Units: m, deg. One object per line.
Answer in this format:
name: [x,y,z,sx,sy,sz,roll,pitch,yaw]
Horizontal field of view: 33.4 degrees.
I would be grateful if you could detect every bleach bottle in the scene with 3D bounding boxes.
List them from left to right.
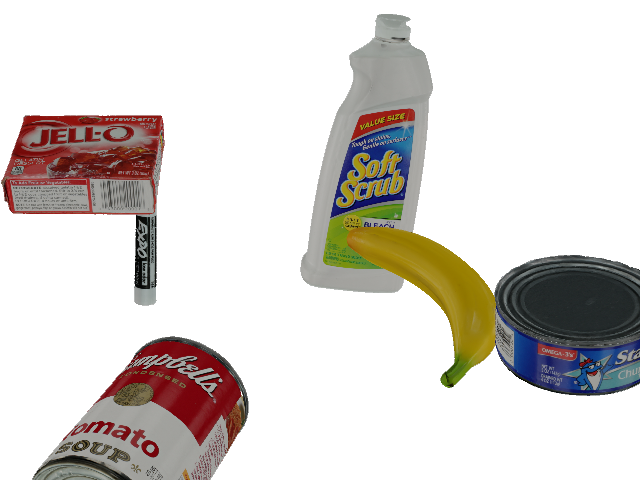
bleach bottle: [0.043,-0.079,0.972,0.102,0.251,0.068,5,22,-1]

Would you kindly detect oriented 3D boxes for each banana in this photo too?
banana: [0.084,0.034,0.800,0.069,0.037,0.198,-10,32,-16]

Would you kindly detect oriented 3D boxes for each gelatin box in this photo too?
gelatin box: [-0.143,-0.048,0.655,0.089,0.030,0.073,0,37,-3]

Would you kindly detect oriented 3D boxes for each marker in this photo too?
marker: [-0.149,-0.004,0.912,0.020,0.121,0.020,3,16,-1]

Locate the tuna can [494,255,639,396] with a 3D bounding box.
tuna can: [0.133,0.043,0.551,0.086,0.034,0.086,-3,28,2]

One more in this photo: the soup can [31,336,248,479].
soup can: [-0.085,0.101,0.513,0.069,0.068,0.102,0,27,21]
